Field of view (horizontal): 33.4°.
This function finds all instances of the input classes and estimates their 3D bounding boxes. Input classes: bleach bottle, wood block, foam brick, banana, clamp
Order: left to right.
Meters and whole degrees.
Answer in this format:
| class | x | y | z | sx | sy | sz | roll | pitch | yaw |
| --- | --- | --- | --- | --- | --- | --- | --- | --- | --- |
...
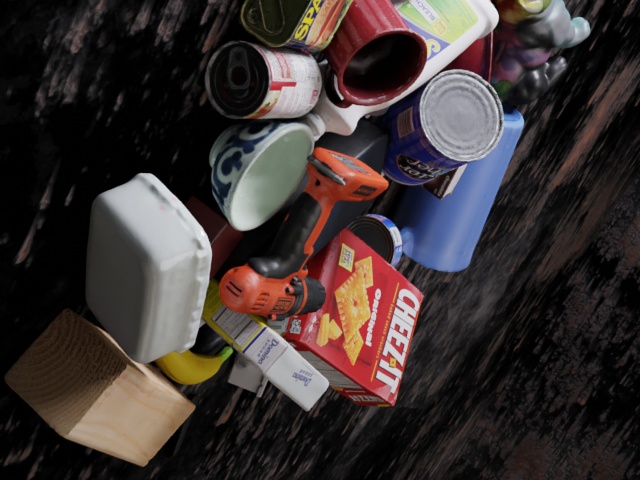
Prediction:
| class | x | y | z | sx | sy | sz | roll | pitch | yaw |
| --- | --- | --- | --- | --- | --- | --- | --- | --- | --- |
| wood block | -0.214 | 0.153 | 1.069 | 0.090 | 0.091 | 0.206 | -49 | 159 | -8 |
| banana | -0.156 | 0.116 | 1.177 | 0.197 | 0.037 | 0.069 | 55 | 50 | -59 |
| clamp | -0.157 | 0.177 | 1.300 | 0.210 | 0.036 | 0.164 | -51 | 159 | -12 |
| foam brick | -0.124 | 0.004 | 1.076 | 0.078 | 0.053 | 0.051 | -52 | 159 | 1 |
| bleach bottle | 0.072 | -0.186 | 1.123 | 0.250 | 0.102 | 0.068 | -45 | -173 | -19 |

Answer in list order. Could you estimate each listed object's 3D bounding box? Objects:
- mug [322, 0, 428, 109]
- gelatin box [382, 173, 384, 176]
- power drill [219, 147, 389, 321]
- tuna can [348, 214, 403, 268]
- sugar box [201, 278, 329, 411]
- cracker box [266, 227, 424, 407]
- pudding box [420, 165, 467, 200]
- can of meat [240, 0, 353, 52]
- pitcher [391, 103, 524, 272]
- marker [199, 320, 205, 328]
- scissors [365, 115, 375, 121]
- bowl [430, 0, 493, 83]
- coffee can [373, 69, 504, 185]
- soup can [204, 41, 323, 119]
| class | x | y | z | sx | sy | sz | roll | pitch | yaw |
| --- | --- | --- | --- | --- | --- | --- | --- | --- | --- |
| mug | 0.039 | -0.181 | 1.029 | 0.093 | 0.081 | 0.117 | 2 | 136 | -35 |
| gelatin box | 0.076 | -0.116 | 1.342 | 0.089 | 0.030 | 0.073 | -47 | 157 | -16 |
| power drill | -0.007 | 0.001 | 1.110 | 0.188 | 0.057 | 0.184 | -58 | 157 | 11 |
| tuna can | 0.068 | 0.008 | 1.442 | 0.033 | 0.086 | 0.086 | -13 | 136 | -61 |
| sugar box | -0.071 | 0.106 | 1.150 | 0.048 | 0.176 | 0.093 | -50 | 135 | -7 |
| cracker box | 0.035 | 0.095 | 1.336 | 0.213 | 0.072 | 0.164 | 39 | 60 | -42 |
| pudding box | 0.155 | -0.124 | 1.410 | 0.039 | 0.090 | 0.114 | -27 | 148 | -50 |
| can of meat | -0.013 | -0.220 | 0.952 | 0.102 | 0.057 | 0.083 | -59 | 161 | 16 |
| pitcher | 0.201 | -0.087 | 1.517 | 0.149 | 0.145 | 0.243 | -80 | -170 | -61 |
| marker | -0.108 | 0.066 | 1.254 | 0.120 | 0.020 | 0.020 | -37 | 154 | -36 |
| scissors | 0.095 | -0.174 | 1.309 | 0.201 | 0.016 | 0.096 | -23 | 146 | -52 |
| bowl | 0.164 | -0.217 | 1.269 | 0.162 | 0.055 | 0.162 | -179 | -89 | -88 |
| coffee can | 0.129 | -0.125 | 1.208 | 0.102 | 0.103 | 0.140 | -45 | -171 | -20 |
| soup can | -0.049 | -0.145 | 0.975 | 0.102 | 0.068 | 0.069 | -12 | 135 | -61 |
